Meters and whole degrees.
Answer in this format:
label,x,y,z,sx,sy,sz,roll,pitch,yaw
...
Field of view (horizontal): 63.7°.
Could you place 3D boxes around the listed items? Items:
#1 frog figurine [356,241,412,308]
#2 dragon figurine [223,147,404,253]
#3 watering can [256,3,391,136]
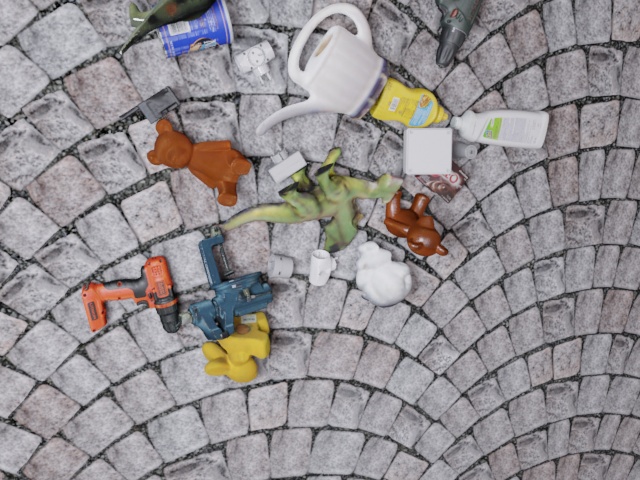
label,x,y,z,sx,sy,sz,roll,pitch,yaw
frog figurine,0.155,0.081,1.271,0.137,0.125,0.156,-9,119,5
dragon figurine,0.004,-0.061,1.206,0.410,0.124,0.238,-31,119,1
watering can,0.019,-0.340,1.135,0.223,0.105,0.347,29,92,-22
